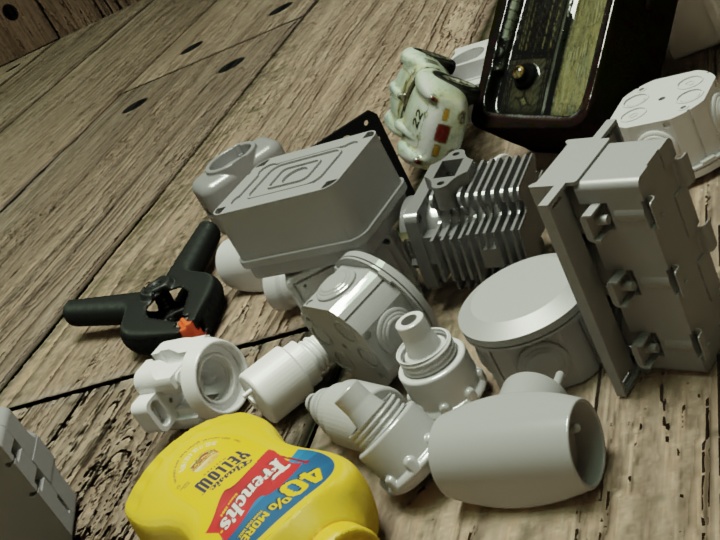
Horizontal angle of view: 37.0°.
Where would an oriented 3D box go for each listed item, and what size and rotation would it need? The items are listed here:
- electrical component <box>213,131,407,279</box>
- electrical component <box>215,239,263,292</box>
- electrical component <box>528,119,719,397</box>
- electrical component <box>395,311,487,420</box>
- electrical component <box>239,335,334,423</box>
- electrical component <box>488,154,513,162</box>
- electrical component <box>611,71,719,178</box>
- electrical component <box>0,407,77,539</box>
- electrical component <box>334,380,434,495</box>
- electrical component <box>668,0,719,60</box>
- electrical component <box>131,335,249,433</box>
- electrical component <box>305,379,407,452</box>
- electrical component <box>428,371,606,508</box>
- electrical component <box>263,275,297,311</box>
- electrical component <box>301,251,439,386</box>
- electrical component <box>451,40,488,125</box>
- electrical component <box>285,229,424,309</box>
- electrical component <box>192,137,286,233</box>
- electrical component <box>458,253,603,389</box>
[{"bbox_3d":[-0.032,-0.043,0.738,0.113,0.057,0.078,-10,30,37],"label":"electrical component"},{"bbox_3d":[-0.071,-0.021,0.910,0.077,0.043,0.079,-9,31,39],"label":"electrical component"},{"bbox_3d":[0.143,-0.006,0.550,0.063,0.121,0.078,0,37,44],"label":"electrical component"},{"bbox_3d":[0.041,0.053,0.620,0.048,0.062,0.048,-24,25,12],"label":"electrical component"},{"bbox_3d":[-0.044,0.067,0.713,0.078,0.040,0.040,-37,25,-18],"label":"electrical component"},{"bbox_3d":[0.088,-0.058,0.813,0.065,0.044,0.044,-16,27,39],"label":"electrical component"},{"bbox_3d":[0.214,-0.096,0.733,0.080,0.051,0.080,-24,25,12],"label":"electrical component"},{"bbox_3d":[-0.232,0.142,0.711,0.050,0.089,0.055,-28,24,2],"label":"electrical component"},{"bbox_3d":[0.014,0.086,0.576,0.048,0.062,0.048,-47,-3,-3],"label":"electrical component"},{"bbox_3d":[0.274,-0.250,0.900,0.056,0.108,0.108,-17,27,32],"label":"electrical component"},{"bbox_3d":[-0.114,0.077,0.750,0.057,0.058,0.078,-12,29,39],"label":"electrical component"},{"bbox_3d":[-0.005,0.084,0.636,0.040,0.040,0.078,-43,27,-27],"label":"electrical component"},{"bbox_3d":[0.084,0.079,0.546,0.077,0.043,0.079,-12,29,34],"label":"electrical component"},{"bbox_3d":[-0.046,0.009,0.830,0.046,0.040,0.040,-9,31,26],"label":"electrical component"},{"bbox_3d":[0.006,0.031,0.682,0.051,0.080,0.080,-47,29,-22],"label":"electrical component"},{"bbox_3d":[0.140,-0.174,0.953,0.121,0.063,0.078,-9,31,38],"label":"electrical component"},{"bbox_3d":[0.000,0.000,0.769,0.096,0.061,0.061,-27,24,5],"label":"electrical component"},{"bbox_3d":[-0.115,-0.089,1.071,0.095,0.059,0.054,-36,25,-14],"label":"electrical component"},{"bbox_3d":[0.101,0.030,0.612,0.080,0.051,0.080,-24,25,12],"label":"electrical component"}]
